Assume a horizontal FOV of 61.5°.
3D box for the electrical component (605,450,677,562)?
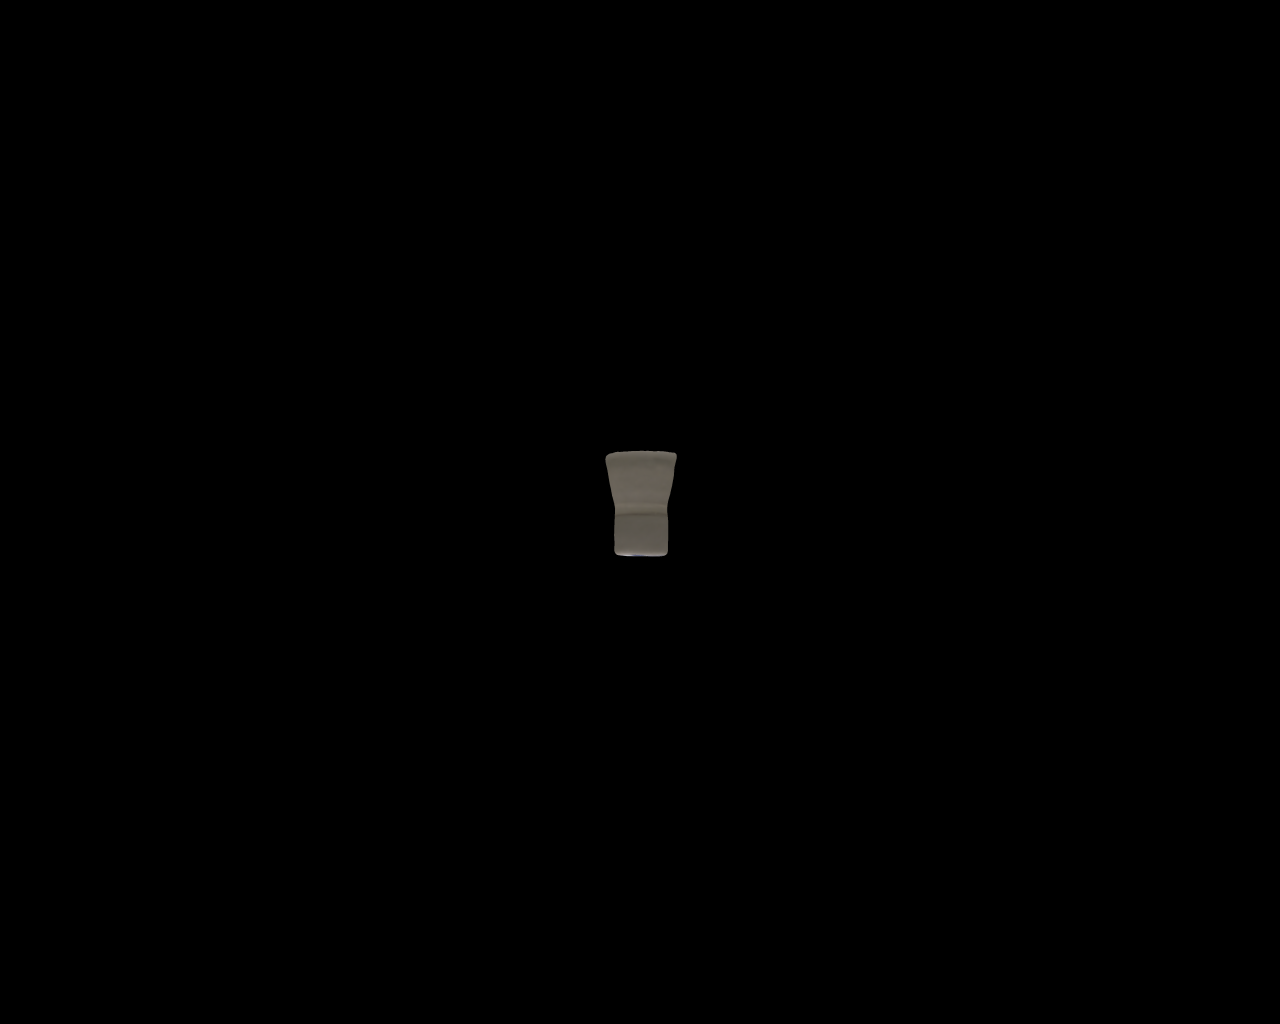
[{"bbox_3d":[0.001,-0.003,0.650,0.044,0.065,0.044,0,-5,0],"label":"electrical component"}]
